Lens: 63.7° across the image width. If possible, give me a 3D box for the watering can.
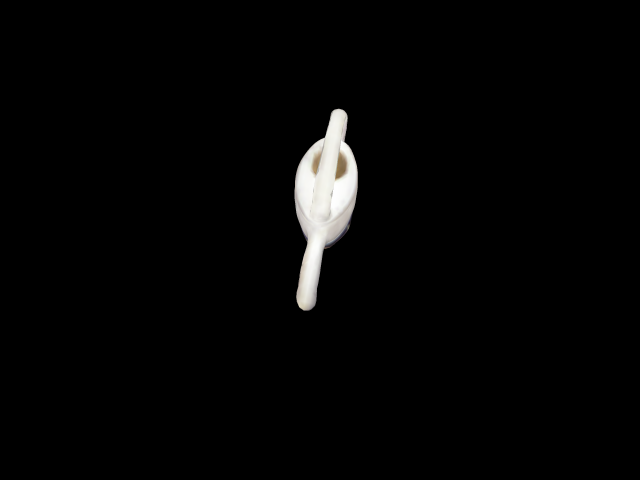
[{"bbox_3d":[0.003,-0.043,0.850,0.104,0.353,0.221,10,-19,3],"label":"watering can"}]
